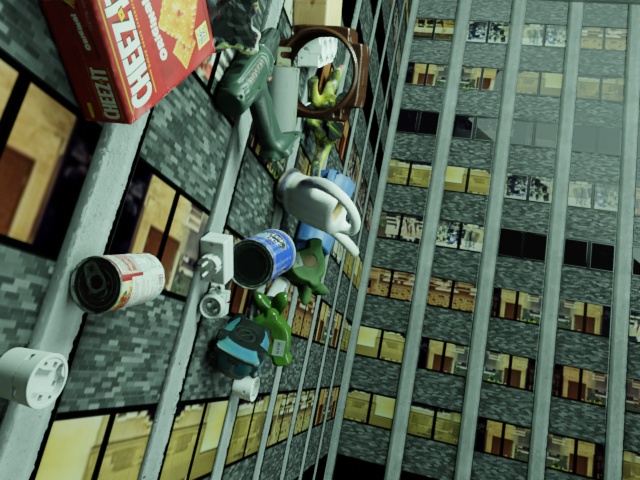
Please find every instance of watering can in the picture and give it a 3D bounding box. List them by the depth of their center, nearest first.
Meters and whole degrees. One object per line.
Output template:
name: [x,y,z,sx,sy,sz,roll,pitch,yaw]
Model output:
watering can: [0.004,-0.066,1.307,0.105,0.226,0.341,-55,159,-18]

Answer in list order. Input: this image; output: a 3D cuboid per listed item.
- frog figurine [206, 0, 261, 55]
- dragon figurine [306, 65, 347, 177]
frog figurine: [-0.153,-0.363,0.775,0.163,0.122,0.135,65,4,32]
dragon figurine: [0.018,-0.317,1.475,0.242,0.122,0.412,46,54,-83]
